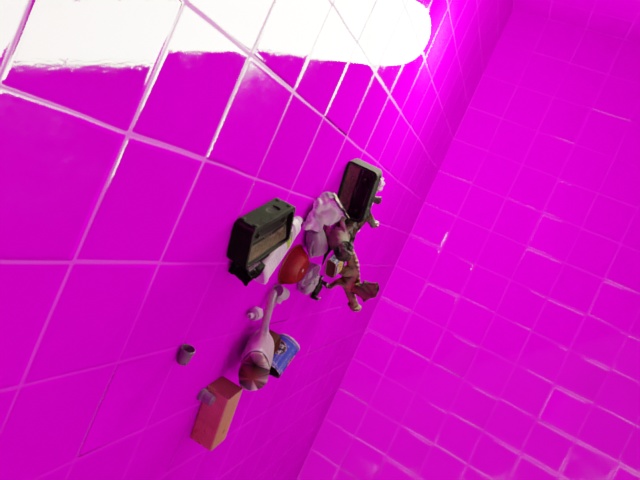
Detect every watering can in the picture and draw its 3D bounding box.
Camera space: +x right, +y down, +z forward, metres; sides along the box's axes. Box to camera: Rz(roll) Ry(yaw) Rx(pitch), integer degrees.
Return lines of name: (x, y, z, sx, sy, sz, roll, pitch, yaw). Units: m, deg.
watering can: (-0.204, 0.358, 1.753, 0.228, 0.104, 0.342, -87, -170, -69)

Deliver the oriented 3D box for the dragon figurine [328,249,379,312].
dragon figurine: (0.173, 0.169, 2.355, 0.124, 0.245, 0.401, -33, 147, -47)

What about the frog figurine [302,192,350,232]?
frog figurine: (0.006, -0.092, 1.825, 0.159, 0.125, 0.135, -29, 155, 6)
